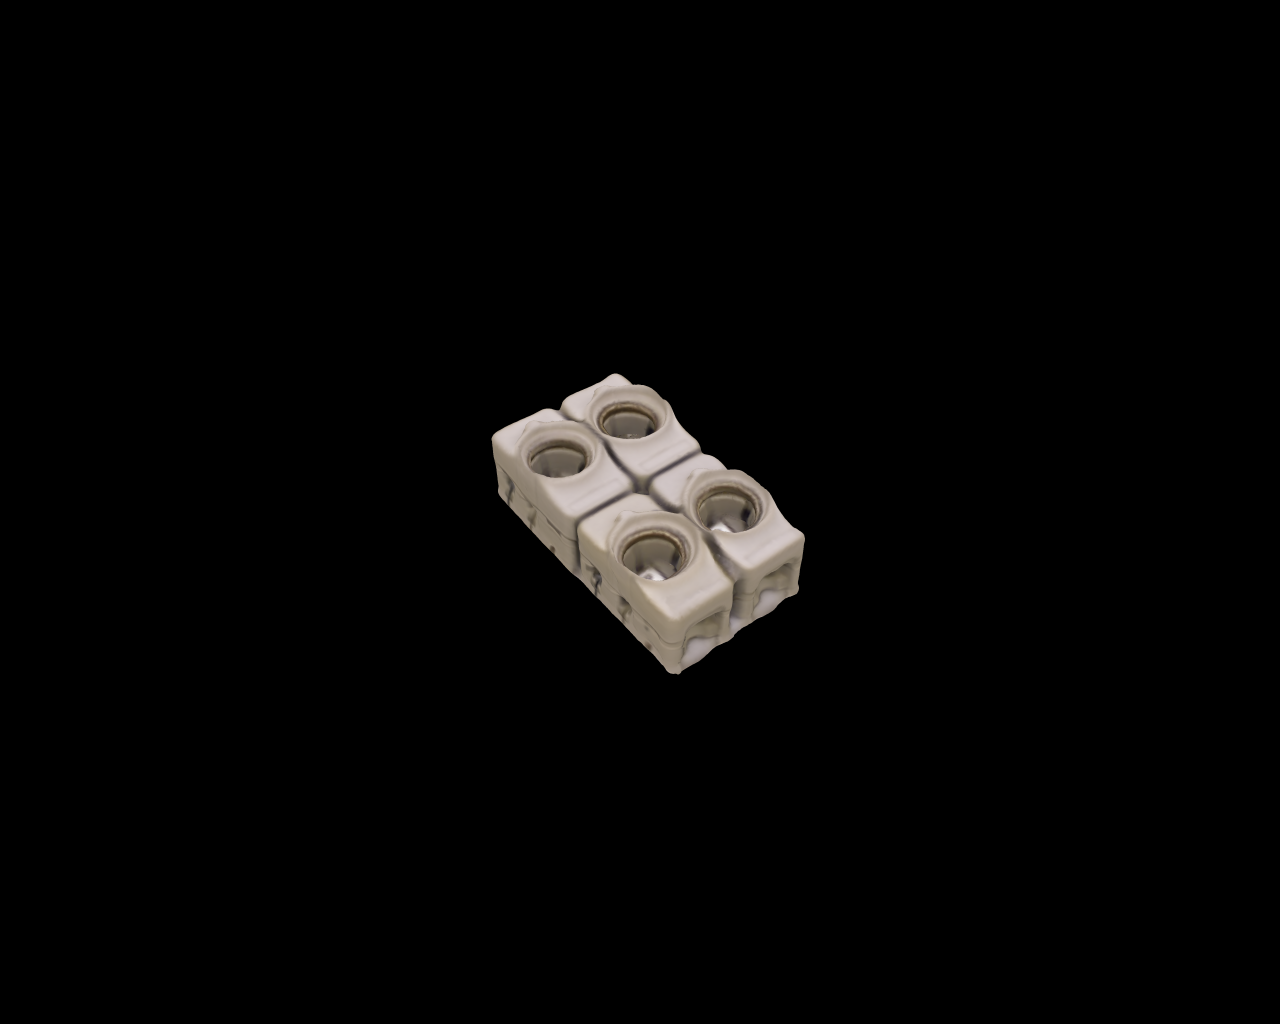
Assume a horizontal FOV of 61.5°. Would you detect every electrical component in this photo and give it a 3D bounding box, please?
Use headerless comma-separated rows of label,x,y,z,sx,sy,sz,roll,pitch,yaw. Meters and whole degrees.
electrical component,0.001,-0.003,0.650,0.105,0.060,0.186,-30,54,-24
